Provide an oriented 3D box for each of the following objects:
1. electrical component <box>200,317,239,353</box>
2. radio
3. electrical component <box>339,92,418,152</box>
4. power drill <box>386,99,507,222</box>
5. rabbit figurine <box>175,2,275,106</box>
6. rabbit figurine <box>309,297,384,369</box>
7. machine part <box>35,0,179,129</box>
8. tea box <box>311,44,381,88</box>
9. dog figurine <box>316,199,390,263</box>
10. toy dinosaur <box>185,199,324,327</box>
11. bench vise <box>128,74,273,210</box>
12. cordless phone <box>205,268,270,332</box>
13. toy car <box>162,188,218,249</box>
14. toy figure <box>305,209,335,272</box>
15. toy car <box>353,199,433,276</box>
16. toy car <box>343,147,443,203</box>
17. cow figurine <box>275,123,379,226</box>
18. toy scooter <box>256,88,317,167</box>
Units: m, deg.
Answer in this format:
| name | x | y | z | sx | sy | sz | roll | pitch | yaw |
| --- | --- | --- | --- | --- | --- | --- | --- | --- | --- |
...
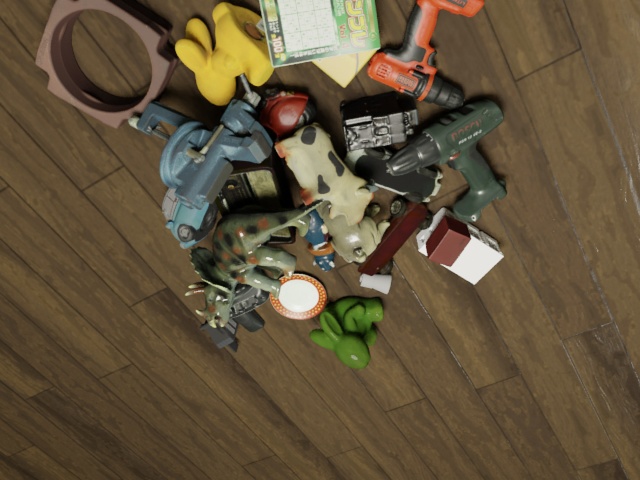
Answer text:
| name | x | y | z | sx | sy | sz | roll | pitch | yaw |
| --- | --- | --- | --- | --- | --- | --- | --- | --- | --- |
| electrical component | -0.222 | 0.214 | 1.260 | 0.048 | 0.075 | 0.119 | -31 | 112 | 21 |
| radio | -0.127 | -0.080 | 1.027 | 0.131 | 0.073 | 0.229 | -4 | 142 | 7 |
| electrical component | 0.104 | -0.212 | 0.949 | 0.134 | 0.115 | 0.058 | -11 | 125 | 4 |
| power drill | 0.247 | -0.132 | 0.986 | 0.232 | 0.086 | 0.207 | -38 | 118 | -4 |
| rabbit figurine | -0.163 | -0.300 | 0.911 | 0.162 | 0.122 | 0.173 | 26 | 139 | -21 |
| rabbit figurine | 0.066 | 0.202 | 1.181 | 0.159 | 0.170 | 0.121 | 19 | 121 | -10 |
| machine part | -0.361 | -0.314 | 0.926 | 0.201 | 0.087 | 0.201 | 30 | 121 | -15 |
| tea box | 0.007 | -0.349 | 0.895 | 0.169 | 0.068 | 0.098 | 33 | 117 | -18 |
| dog figurine | 0.026 | -0.062 | 1.022 | 0.121 | 0.172 | 0.190 | -40 | 120 | 12 |
| toy dinosaur | -0.139 | 0.011 | 1.000 | 0.192 | 0.131 | 0.404 | 17 | 138 | -12 |
| bench vise | -0.208 | -0.174 | 0.887 | 0.241 | 0.128 | 0.223 | 27 | 92 | 18 |
| cordless phone | -0.161 | 0.145 | 1.224 | 0.147 | 0.089 | 0.184 | -26 | 129 | 17 |
| toy car | -0.260 | -0.071 | 1.068 | 0.103 | 0.109 | 0.161 | 27 | 112 | 6 |
| toy figure | -0.002 | -0.002 | 1.121 | 0.058 | 0.064 | 0.154 | -32 | 124 | -14 |
| toy car | 0.147 | -0.005 | 1.116 | 0.089 | 0.053 | 0.202 | 18 | 124 | -30 |
| toy car | 0.141 | -0.130 | 1.031 | 0.202 | 0.056 | 0.073 | 17 | 115 | -16 |
| cow figurine | 0.018 | -0.113 | 0.944 | 0.127 | 0.085 | 0.194 | -29 | 100 | 7 |
| toy scooter | -0.099 | -0.210 | 0.987 | 0.135 | 0.075 | 0.183 | 28 | 124 | -15 |
